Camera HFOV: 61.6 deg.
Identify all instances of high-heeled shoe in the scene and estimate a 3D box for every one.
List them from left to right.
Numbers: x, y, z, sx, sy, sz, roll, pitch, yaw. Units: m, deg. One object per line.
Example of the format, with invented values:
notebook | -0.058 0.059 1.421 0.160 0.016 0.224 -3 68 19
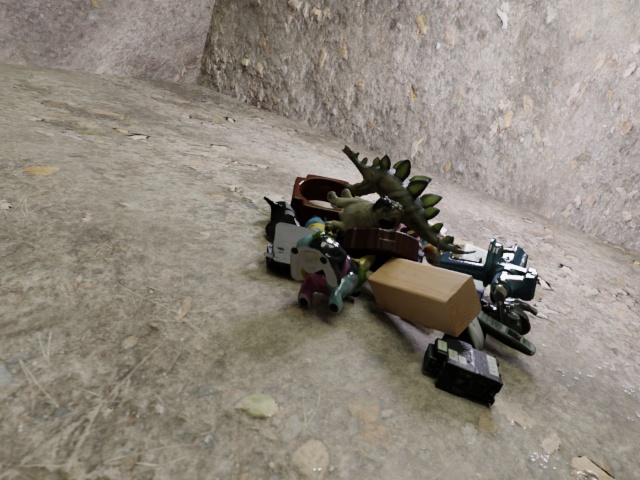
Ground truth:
high-heeled shoe | -0.079 -0.025 1.422 0.145 0.086 0.249 43 14 -50

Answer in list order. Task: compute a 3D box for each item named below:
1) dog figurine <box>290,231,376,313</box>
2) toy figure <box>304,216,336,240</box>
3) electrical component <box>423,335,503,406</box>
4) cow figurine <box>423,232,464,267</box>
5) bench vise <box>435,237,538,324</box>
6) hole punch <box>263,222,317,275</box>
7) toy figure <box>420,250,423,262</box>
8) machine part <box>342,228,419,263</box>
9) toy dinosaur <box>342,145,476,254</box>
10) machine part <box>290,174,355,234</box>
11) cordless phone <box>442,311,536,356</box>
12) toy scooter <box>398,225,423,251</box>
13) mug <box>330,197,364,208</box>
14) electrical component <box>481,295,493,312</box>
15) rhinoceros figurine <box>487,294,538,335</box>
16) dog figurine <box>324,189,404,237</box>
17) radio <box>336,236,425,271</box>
dog figurine | 0.037 0.050 1.119 0.109 0.191 0.219 0 20 29
toy figure | -0.001 -0.007 1.384 0.089 0.082 0.180 14 16 -7
electrical component | 0.258 0.233 0.985 0.134 0.058 0.115 21 17 8
cow figurine | 0.368 0.041 1.522 0.195 0.127 0.086 6 19 -38
bench vise | 0.383 0.071 1.259 0.241 0.128 0.224 11 41 24
hole punch | -0.065 0.037 1.218 0.142 0.092 0.116 16 48 -15
toy figure | 0.236 0.028 1.528 0.058 0.064 0.155 -8 34 -44
machine part | 0.139 0.014 1.235 0.179 0.056 0.179 9 -9 1
toy dinosaur | 0.222 -0.104 1.477 0.471 0.198 0.105 52 22 16
machine part | 0.013 -0.106 1.597 0.201 0.087 0.201 12 34 -5
cordless phone | 0.359 0.205 1.124 0.184 0.088 0.146 28 20 16
toy scooter | 0.257 -0.026 1.636 0.135 0.075 0.184 -34 53 -28
mug | 0.083 -0.104 1.738 0.110 0.080 0.107 29 31 18
electrical component | 0.432 0.164 1.397 0.063 0.021 0.094 32 24 35
rhinoceros figurine | 0.458 0.170 1.295 0.112 0.073 0.190 27 28 -7
dog figurine | 0.128 -0.057 1.305 0.191 0.121 0.172 7 12 28
radio | 0.159 0.033 1.434 0.230 0.073 0.131 26 19 16
